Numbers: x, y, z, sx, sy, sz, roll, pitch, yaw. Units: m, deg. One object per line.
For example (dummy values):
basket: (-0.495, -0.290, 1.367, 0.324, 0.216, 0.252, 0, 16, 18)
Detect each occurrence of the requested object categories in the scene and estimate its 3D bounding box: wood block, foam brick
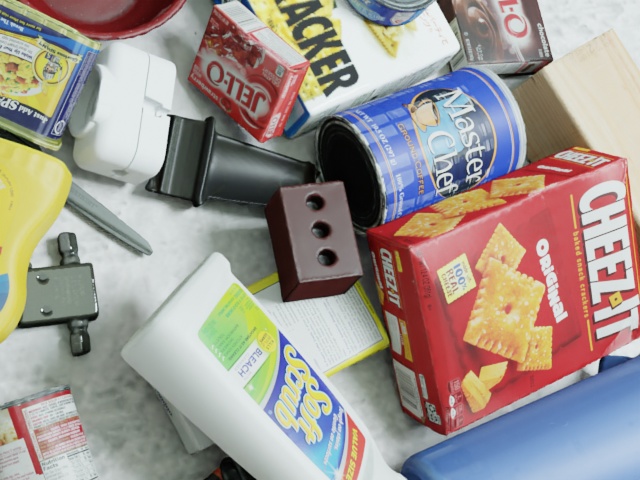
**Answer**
wood block: (0.257, -0.065, 0.934, 0.090, 0.091, 0.206, -31, 88, -23)
foam brick: (-0.005, 0.001, 0.800, 0.053, 0.051, 0.078, -7, 71, -18)

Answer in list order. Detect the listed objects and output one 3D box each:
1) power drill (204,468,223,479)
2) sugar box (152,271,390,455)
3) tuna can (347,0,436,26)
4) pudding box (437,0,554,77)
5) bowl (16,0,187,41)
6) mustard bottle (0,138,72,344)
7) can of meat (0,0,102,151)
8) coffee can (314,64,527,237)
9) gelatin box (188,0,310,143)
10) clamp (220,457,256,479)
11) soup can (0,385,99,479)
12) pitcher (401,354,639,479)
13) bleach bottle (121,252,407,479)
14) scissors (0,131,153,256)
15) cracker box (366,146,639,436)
power drill: (-0.014, 0.239, 0.778, 0.184, 0.057, 0.187, -32, 89, -21)
sugar box: (-0.042, 0.081, 0.815, 0.176, 0.048, 0.093, -26, 83, -20)
tuna can: (0.057, -0.217, 0.861, 0.086, 0.034, 0.086, 6, 73, -21)
pudding box: (0.152, -0.203, 0.961, 0.089, 0.039, 0.113, -7, 79, -21)
bowl: (-0.179, -0.222, 0.840, 0.162, 0.055, 0.162, 5, 75, -18)
mustard bottle: (-0.249, 0.023, 0.743, 0.096, 0.058, 0.191, 18, 79, -2)
can of meat: (-0.217, -0.124, 0.764, 0.102, 0.057, 0.084, 25, 97, -12)
coffee can: (0.081, -0.074, 0.867, 0.140, 0.103, 0.103, -22, 84, -23)
gelatin box: (-0.057, -0.131, 0.834, 0.089, 0.073, 0.030, 43, 41, 19)
clamp: (-0.016, 0.254, 0.718, 0.210, 0.036, 0.164, 30, 55, -14)
soup can: (-0.189, 0.158, 0.731, 0.068, 0.069, 0.102, -17, 83, -23)
pitcher: (0.194, 0.188, 0.823, 0.242, 0.149, 0.145, -17, 94, -19)
bleach bottle: (-0.016, 0.129, 0.744, 0.251, 0.068, 0.102, 44, 38, -6)
scissors: (-0.205, -0.069, 0.812, 0.201, 0.016, 0.096, 23, 70, -13)
cracker box: (0.154, 0.037, 0.848, 0.213, 0.072, 0.164, -21, 112, -22)
